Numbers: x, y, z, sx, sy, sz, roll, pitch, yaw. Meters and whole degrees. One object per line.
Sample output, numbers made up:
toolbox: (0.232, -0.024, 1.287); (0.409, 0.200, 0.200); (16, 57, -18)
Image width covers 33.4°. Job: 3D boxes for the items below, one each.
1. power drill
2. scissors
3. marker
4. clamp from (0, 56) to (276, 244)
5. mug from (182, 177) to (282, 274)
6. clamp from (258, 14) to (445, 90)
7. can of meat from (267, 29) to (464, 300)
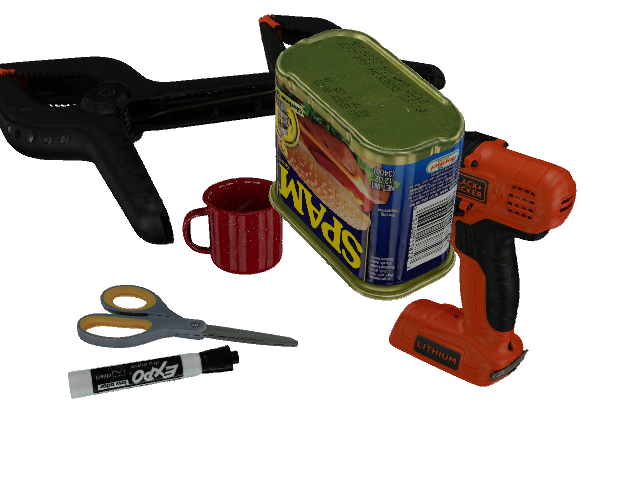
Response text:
power drill: (0.095, 0.004, 0.805); (0.185, 0.188, 0.057); (24, 38, 35)
scissors: (-0.126, 0.072, 1.007); (0.201, 0.016, 0.096); (-1, 33, -8)
marker: (-0.118, 0.093, 0.759); (0.121, 0.020, 0.020); (-8, 2, -14)
clamp: (-0.114, -0.077, 0.642); (0.210, 0.036, 0.164); (22, 45, 31)
mug: (-0.095, -0.013, 1.190); (0.117, 0.081, 0.093); (-7, 29, -14)
clamp: (0.021, -0.149, 0.930); (0.120, 0.171, 0.039); (-34, -23, -22)
can of meat: (0.020, -0.037, 0.494); (0.057, 0.084, 0.102); (-24, 49, -25)
